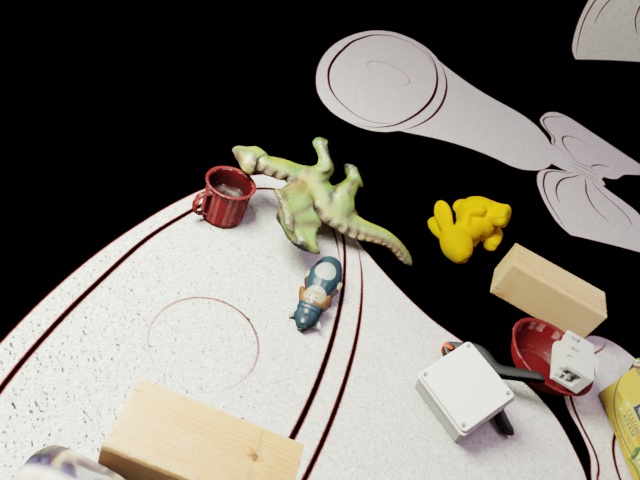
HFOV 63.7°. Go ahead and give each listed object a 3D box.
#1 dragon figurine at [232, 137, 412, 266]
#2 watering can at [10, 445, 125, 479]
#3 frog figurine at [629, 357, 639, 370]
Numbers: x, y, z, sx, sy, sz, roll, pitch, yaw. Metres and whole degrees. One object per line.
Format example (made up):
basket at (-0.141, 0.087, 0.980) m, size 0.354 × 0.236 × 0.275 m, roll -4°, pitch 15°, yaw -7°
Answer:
dragon figurine at (0.003, -0.049, 0.976) m, size 0.410 × 0.120 × 0.247 m, roll 44°, pitch 41°, yaw 1°
watering can at (-0.224, 0.319, 0.444) m, size 0.349 × 0.101 × 0.229 m, roll 21°, pitch 37°, yaw 11°
frog figurine at (0.669, 0.302, 0.983) m, size 0.138 × 0.121 × 0.160 m, roll -15°, pitch 89°, yaw -50°
